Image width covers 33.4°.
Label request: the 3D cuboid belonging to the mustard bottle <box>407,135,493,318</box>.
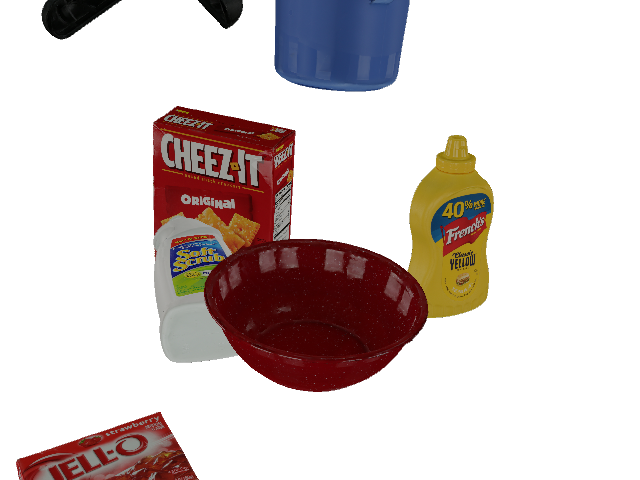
[{"bbox_3d":[0.138,-0.017,1.129,0.096,0.192,0.058,-11,24,-27],"label":"mustard bottle"}]

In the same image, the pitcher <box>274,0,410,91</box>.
[{"bbox_3d":[0.028,-0.249,0.882,0.145,0.243,0.149,8,19,10],"label":"pitcher"}]

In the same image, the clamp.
[{"bbox_3d":[-0.091,-0.179,0.673,0.120,0.171,0.039,8,-42,11],"label":"clamp"}]

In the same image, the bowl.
[{"bbox_3d":[-0.005,0.061,0.777,0.162,0.055,0.162,4,29,-2],"label":"bowl"}]

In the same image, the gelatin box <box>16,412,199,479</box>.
[{"bbox_3d":[-0.119,0.138,0.599,0.089,0.030,0.073,-16,28,-20],"label":"gelatin box"}]

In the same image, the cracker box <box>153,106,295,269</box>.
[{"bbox_3d":[-0.122,-0.043,1.320,0.164,0.214,0.072,13,30,17],"label":"cracker box"}]

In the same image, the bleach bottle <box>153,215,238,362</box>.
[{"bbox_3d":[-0.139,0.037,1.138,0.102,0.068,0.251,-5,26,-16],"label":"bleach bottle"}]
